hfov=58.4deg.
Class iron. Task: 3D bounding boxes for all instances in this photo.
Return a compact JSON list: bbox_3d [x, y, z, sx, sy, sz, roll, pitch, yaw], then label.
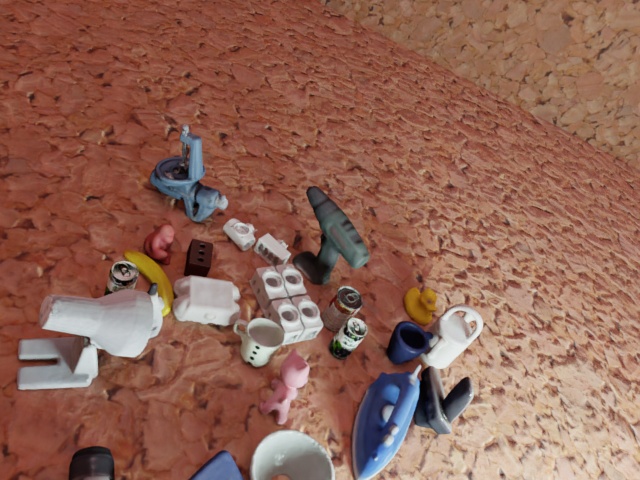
[{"bbox_3d":[0.150,0.379,1.207,0.118,0.141,0.259,32,41,1],"label":"iron"}]

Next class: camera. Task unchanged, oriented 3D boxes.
[{"bbox_3d":[-0.344,0.401,0.913,0.143,0.100,0.136,6,47,-27],"label":"camera"}]

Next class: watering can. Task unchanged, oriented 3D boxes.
[{"bbox_3d":[0.333,0.225,1.432,0.101,0.194,0.173,30,41,-1],"label":"watering can"}]

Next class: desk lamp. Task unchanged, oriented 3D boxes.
[{"bbox_3d":[-0.415,0.171,1.011,0.204,0.213,0.117,3,48,-29],"label":"desk lamp"}]

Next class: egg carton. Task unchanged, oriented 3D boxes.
[{"bbox_3d":[-0.248,0.137,1.258,0.151,0.069,0.107,10,45,-23],"label":"egg carton"}]

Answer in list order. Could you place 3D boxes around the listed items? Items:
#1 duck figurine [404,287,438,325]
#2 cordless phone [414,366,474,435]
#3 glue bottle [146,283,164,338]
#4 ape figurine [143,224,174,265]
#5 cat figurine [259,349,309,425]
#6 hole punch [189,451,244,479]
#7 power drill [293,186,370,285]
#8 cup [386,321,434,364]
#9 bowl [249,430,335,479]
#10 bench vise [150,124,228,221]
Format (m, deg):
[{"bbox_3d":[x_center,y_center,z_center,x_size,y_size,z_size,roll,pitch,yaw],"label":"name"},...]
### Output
[{"bbox_3d":[0.279,0.164,1.543,0.078,0.086,0.104,-2,51,-33],"label":"duck figurine"},{"bbox_3d":[0.290,0.341,1.298,0.094,0.185,0.147,13,44,-20],"label":"cordless phone"},{"bbox_3d":[-0.339,0.138,1.121,0.078,0.173,0.037,-9,54,-37],"label":"glue bottle"},{"bbox_3d":[-0.359,0.001,1.308,0.076,0.092,0.078,32,41,1],"label":"ape figurine"},{"bbox_3d":[-0.063,0.295,1.178,0.067,0.117,0.128,29,41,-3],"label":"cat figurine"},{"bbox_3d":[-0.178,0.436,0.988,0.101,0.091,0.109,43,42,13],"label":"hole punch"},{"bbox_3d":[0.013,0.005,1.443,0.229,0.208,0.076,45,42,15],"label":"power drill"},{"bbox_3d":[0.214,0.258,1.403,0.118,0.095,0.091,-2,51,-33],"label":"cup"},{"bbox_3d":[-0.061,0.445,1.063,0.168,0.074,0.167,17,43,-16],"label":"bowl"},{"bbox_3d":[-0.305,-0.170,1.412,0.207,0.219,0.121,24,41,-8],"label":"bench vise"}]
